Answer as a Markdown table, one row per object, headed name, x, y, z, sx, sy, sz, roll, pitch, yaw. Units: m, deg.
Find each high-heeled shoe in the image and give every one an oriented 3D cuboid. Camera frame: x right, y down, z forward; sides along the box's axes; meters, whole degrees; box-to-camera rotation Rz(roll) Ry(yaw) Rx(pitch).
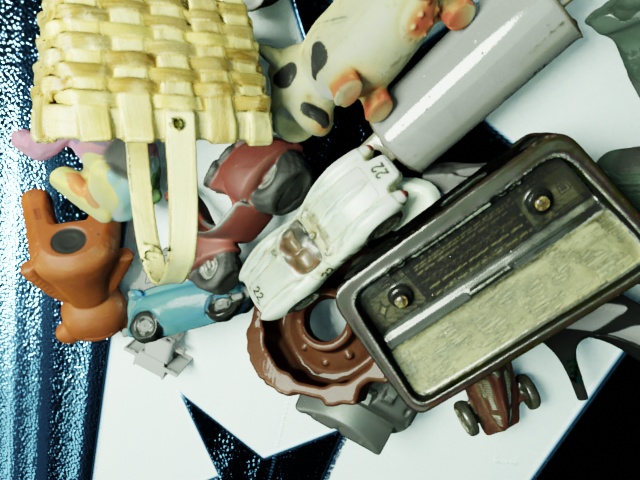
| name | x | y | z | sx | sy | sz | roll | pitch | yaw |
| --- | --- | --- | --- | --- | --- | --- | --- | --- | --- |
| high-heeled shoe | 0.317 | 0.062 | 0.499 | 0.249 | 0.086 | 0.145 | -14 | 81 | 8 |

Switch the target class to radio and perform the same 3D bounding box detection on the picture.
| name | x | y | z | sx | sy | sz | roll | pitch | yaw |
| --- | --- | --- | --- | --- | --- | --- | --- | --- | --- |
| radio | 0.133 | 0.023 | 0.440 | 0.229 | 0.073 | 0.131 | -37 | 93 | 14 |

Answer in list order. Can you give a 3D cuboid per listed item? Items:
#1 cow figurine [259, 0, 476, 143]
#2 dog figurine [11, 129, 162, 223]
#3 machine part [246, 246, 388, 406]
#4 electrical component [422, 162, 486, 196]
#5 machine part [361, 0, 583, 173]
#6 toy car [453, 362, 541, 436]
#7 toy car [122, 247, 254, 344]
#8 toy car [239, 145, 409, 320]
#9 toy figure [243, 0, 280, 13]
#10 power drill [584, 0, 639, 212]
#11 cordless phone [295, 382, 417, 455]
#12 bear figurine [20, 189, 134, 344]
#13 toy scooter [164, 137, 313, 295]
| name | x | y | z | sx | sy | sz | roll | pitch | yaw |
| --- | --- | --- | --- | --- | --- | --- | --- | --- | --- |
| cow figurine | 0.019 | -0.163 | 0.457 | 0.195 | 0.085 | 0.127 | -47 | 52 | 27 |
| dog figurine | -0.206 | -0.148 | 0.550 | 0.191 | 0.108 | 0.219 | 43 | 116 | -2 |
| machine part | 0.011 | 0.083 | 0.560 | 0.180 | 0.056 | 0.179 | -5 | 75 | 20 |
| electrical component | 0.121 | -0.038 | 0.520 | 0.119 | 0.048 | 0.074 | -1 | 111 | 17 |
| machine part | 0.125 | -0.139 | 0.457 | 0.079 | 0.079 | 0.243 | 47 | 118 | -5 |
| toy car | 0.167 | 0.118 | 0.553 | 0.089 | 0.053 | 0.202 | -22 | 105 | -6 |
| toy car | -0.154 | 0.054 | 0.623 | 0.162 | 0.109 | 0.103 | -19 | 88 | 16 |
| toy car | -0.001 | -0.002 | 0.502 | 0.201 | 0.056 | 0.073 | -45 | 66 | 28 |
| toy figure | -0.015 | -0.254 | 0.454 | 0.180 | 0.089 | 0.082 | -24 | 88 | 17 |
| power drill | 0.284 | -0.088 | 0.360 | 0.207 | 0.086 | 0.232 | 54 | 161 | -19 |
| cordless phone | 0.063 | 0.127 | 0.605 | 0.147 | 0.089 | 0.184 | 27 | 107 | 7 |
| bear figurine | -0.287 | 0.040 | 0.668 | 0.120 | 0.132 | 0.195 | -8 | 148 | -13 |
| toy scooter | -0.100 | -0.046 | 0.567 | 0.135 | 0.075 | 0.184 | 42 | 99 | 28 |
